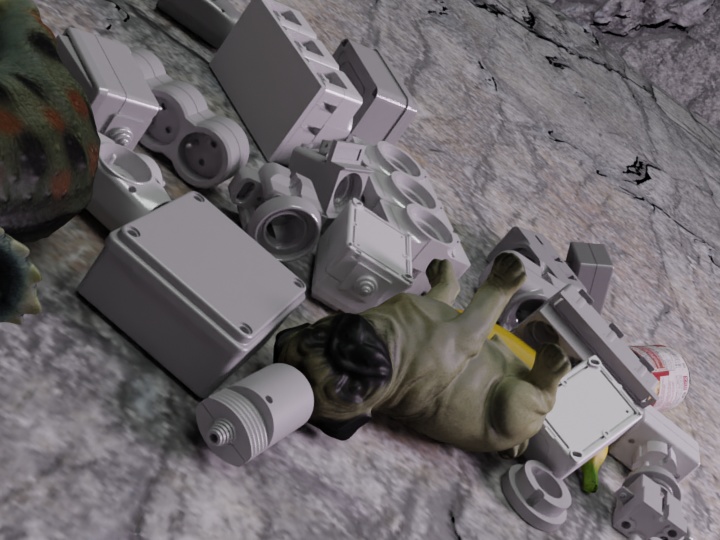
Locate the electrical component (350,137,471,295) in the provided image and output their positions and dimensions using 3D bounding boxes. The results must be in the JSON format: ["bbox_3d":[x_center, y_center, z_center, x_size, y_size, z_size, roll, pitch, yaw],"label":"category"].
[{"bbox_3d":[0.032,-0.048,0.974,0.089,0.061,0.150,23,30,-32],"label":"electrical component"}]

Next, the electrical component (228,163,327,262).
[{"bbox_3d":[-0.062,-0.043,0.841,0.078,0.058,0.057,24,26,-29],"label":"electrical component"}]

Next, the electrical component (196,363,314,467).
[{"bbox_3d":[-0.065,0.086,0.635,0.043,0.043,0.081,44,25,11],"label":"electrical component"}]

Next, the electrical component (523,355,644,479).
[{"bbox_3d":[0.171,0.117,0.851,0.096,0.061,0.061,-28,70,-30],"label":"electrical component"}]

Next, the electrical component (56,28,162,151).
[{"bbox_3d":[-0.195,-0.123,0.787,0.061,0.061,0.096,11,37,-45],"label":"electrical component"}]

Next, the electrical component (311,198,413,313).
[{"bbox_3d":[0.000,0.000,0.849,0.062,0.061,0.096,32,26,-16],"label":"electrical component"}]

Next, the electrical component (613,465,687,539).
[{"bbox_3d":[0.235,0.191,0.870,0.066,0.048,0.055,37,32,-5],"label":"electrical component"}]

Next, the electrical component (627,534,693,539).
[{"bbox_3d":[0.203,0.213,0.750,0.047,0.076,0.066,45,25,12],"label":"electrical component"}]

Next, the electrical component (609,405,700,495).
[{"bbox_3d":[0.258,0.165,0.941,0.066,0.047,0.076,38,25,-2],"label":"electrical component"}]

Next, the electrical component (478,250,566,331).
[{"bbox_3d":[0.162,0.033,1.025,0.095,0.053,0.059,32,26,-15],"label":"electrical component"}]

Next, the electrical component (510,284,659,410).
[{"bbox_3d":[0.201,0.077,0.950,0.121,0.078,0.063,49,47,4],"label":"electrical component"}]

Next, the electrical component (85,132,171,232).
[{"bbox_3d":[-0.163,-0.060,0.746,0.077,0.044,0.079,42,24,7],"label":"electrical component"}]

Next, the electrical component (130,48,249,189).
[{"bbox_3d":[-0.147,-0.127,0.870,0.138,0.052,0.073,40,24,2],"label":"electrical component"}]

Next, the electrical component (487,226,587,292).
[{"bbox_3d":[0.178,0.004,1.099,0.056,0.050,0.089,12,36,-46],"label":"electrical component"}]

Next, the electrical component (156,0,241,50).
[{"bbox_3d":[-0.160,-0.270,1.103,0.077,0.043,0.079,34,25,-11],"label":"electrical component"}]

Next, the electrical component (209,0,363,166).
[{"bbox_3d":[-0.069,-0.176,1.015,0.062,0.089,0.150,12,36,-45],"label":"electrical component"}]

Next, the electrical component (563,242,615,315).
[{"bbox_3d":[0.222,0.009,1.144,0.077,0.065,0.047,4,32,-5],"label":"electrical component"}]

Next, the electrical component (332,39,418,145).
[{"bbox_3d":[0.005,-0.181,1.140,0.057,0.078,0.113,16,34,-36],"label":"electrical component"}]

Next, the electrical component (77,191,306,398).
[{"bbox_3d":[-0.104,0.012,0.690,0.109,0.056,0.109,40,25,3],"label":"electrical component"}]

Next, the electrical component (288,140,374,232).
[{"bbox_3d":[-0.030,-0.076,0.928,0.064,0.081,0.042,28,16,34],"label":"electrical component"}]
